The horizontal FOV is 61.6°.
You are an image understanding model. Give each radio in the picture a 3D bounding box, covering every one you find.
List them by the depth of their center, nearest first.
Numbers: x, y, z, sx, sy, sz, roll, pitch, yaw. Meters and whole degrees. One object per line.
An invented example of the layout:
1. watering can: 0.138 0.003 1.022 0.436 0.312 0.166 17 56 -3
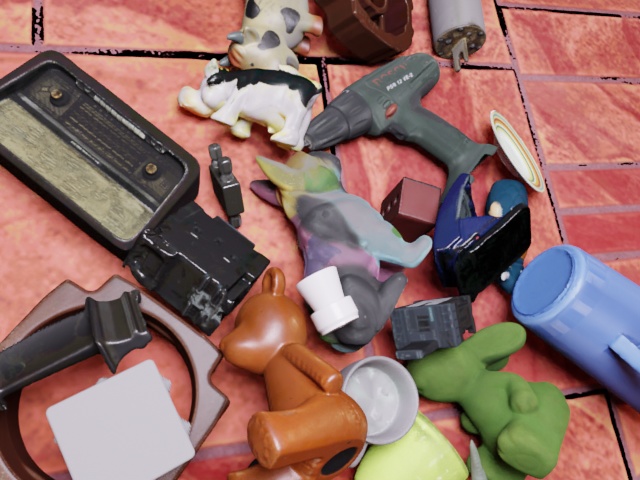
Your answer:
1. radio: -0.250 -0.091 0.590 0.229 0.073 0.131 39 67 0

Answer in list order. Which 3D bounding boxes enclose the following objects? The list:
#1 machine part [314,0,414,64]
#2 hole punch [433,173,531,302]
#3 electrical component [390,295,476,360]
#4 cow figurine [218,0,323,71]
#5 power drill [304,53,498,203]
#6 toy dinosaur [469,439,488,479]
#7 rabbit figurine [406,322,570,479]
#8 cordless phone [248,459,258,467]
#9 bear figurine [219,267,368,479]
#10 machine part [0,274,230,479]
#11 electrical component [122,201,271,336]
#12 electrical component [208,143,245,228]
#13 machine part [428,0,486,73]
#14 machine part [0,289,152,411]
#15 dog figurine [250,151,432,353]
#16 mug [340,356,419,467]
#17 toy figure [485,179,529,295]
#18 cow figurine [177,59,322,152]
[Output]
1. machine part: 0.061 -0.330 0.731 0.179 0.056 0.179 17 65 -42
2. hole punch: 0.175 -0.001 0.631 0.116 0.142 0.092 -43 59 -6
3. electrical component: 0.115 0.093 0.581 0.119 0.075 0.047 -5 84 -54
4. cow figurine: -0.066 -0.285 0.701 0.127 0.085 0.195 1 74 -21
5. power drill: 0.114 -0.134 0.709 0.207 0.086 0.232 39 64 8
6. toy dinosaur: 0.244 0.401 0.524 0.131 0.192 0.405 -16 62 -6
7. rabbit figurine: 0.186 0.165 0.604 0.170 0.121 0.159 33 62 14
8. cordless phone: -0.017 0.262 0.475 0.089 0.184 0.146 -12 76 -14
9. bear figurine: -0.046 0.124 0.492 0.132 0.120 0.196 -7 45 -37
10. machine part: -0.206 0.153 0.514 0.201 0.087 0.201 36 68 -1
11. electrical component: -0.121 0.021 0.564 0.115 0.058 0.134 39 23 -3
12. electrical component: -0.110 -0.061 0.624 0.021 0.093 0.063 -20 40 -18
13. machine part: 0.200 -0.363 0.803 0.079 0.079 0.243 3 72 -14
14. machine part: -0.214 0.091 0.453 0.139 0.039 0.084 -23 42 -13
15. dog figurine: -0.001 -0.002 0.614 0.219 0.108 0.191 34 69 3
16. mug: 0.041 0.180 0.559 0.081 0.107 0.109 23 68 -8
17. toy figure: 0.247 -0.002 0.706 0.064 0.058 0.154 9 75 -6
18. cow figurine: -0.086 -0.172 0.640 0.167 0.068 0.098 20 92 10
